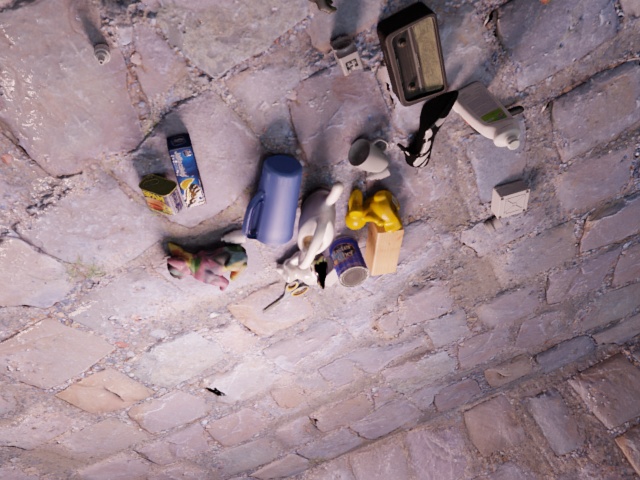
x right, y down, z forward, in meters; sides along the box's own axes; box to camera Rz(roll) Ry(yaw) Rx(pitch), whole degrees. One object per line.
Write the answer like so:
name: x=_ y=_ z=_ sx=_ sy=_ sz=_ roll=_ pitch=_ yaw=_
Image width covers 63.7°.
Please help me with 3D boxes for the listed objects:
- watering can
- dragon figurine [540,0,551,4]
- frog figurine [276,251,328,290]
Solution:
watering can: x=0.004 y=-0.074 z=1.463 sx=0.104 sy=0.230 sz=0.340 roll=17 pitch=128 yaw=-10
dragon figurine: x=0.506 y=-0.699 z=1.128 sx=0.244 sy=0.124 sz=0.401 roll=-32 pitch=140 yaw=-12
frog figurine: x=-0.058 y=0.094 z=1.712 sx=0.159 sy=0.125 sz=0.135 roll=1 pitch=145 yaw=34
